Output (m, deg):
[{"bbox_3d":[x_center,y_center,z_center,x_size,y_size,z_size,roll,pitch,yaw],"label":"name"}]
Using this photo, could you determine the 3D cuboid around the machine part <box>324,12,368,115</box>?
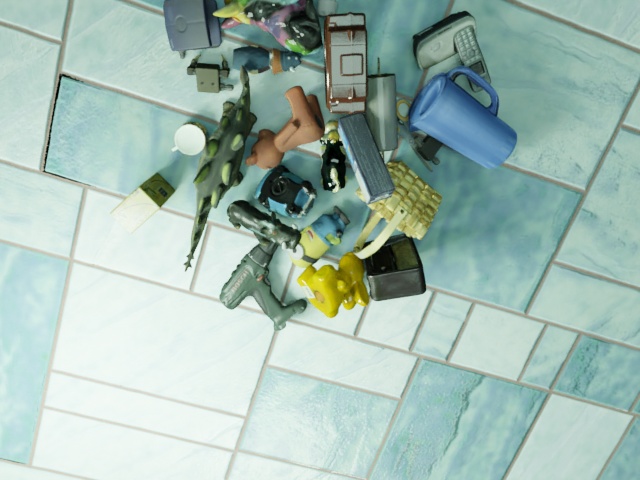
[{"bbox_3d":[0.052,-0.378,1.158,0.087,0.201,0.200,-2,109,1],"label":"machine part"}]

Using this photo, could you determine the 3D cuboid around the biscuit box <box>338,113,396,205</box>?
[{"bbox_3d":[0.101,-0.184,1.199,0.063,0.059,0.202,-18,77,-7],"label":"biscuit box"}]

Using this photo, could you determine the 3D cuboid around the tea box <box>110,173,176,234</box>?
[{"bbox_3d":[-0.407,-0.089,1.249,0.098,0.170,0.068,-40,107,11],"label":"tea box"}]

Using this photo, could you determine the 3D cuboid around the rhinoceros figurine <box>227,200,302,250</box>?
[{"bbox_3d":[-0.132,-0.039,1.292,0.190,0.112,0.073,29,71,7],"label":"rhinoceros figurine"}]

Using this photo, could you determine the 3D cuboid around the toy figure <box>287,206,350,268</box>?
[{"bbox_3d":[-0.001,-0.002,1.347,0.180,0.082,0.089,-39,114,6],"label":"toy figure"}]

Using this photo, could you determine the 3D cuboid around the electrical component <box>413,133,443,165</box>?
[{"bbox_3d":[0.268,-0.228,1.303,0.094,0.021,0.063,43,79,-23],"label":"electrical component"}]

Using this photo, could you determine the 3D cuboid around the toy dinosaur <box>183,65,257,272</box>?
[{"bbox_3d":[-0.232,-0.159,1.220,0.105,0.199,0.470,16,105,-5],"label":"toy dinosaur"}]

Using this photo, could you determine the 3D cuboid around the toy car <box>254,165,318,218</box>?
[{"bbox_3d":[-0.069,-0.103,1.293,0.162,0.102,0.109,25,82,31],"label":"toy car"}]

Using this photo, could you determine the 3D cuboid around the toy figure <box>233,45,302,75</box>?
[{"bbox_3d":[-0.120,-0.407,1.216,0.154,0.058,0.064,0,114,-8],"label":"toy figure"}]

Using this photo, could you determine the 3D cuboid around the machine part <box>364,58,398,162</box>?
[{"bbox_3d":[0.140,-0.293,1.238,0.079,0.079,0.243,-7,110,-1],"label":"machine part"}]

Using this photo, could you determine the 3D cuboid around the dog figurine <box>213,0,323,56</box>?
[{"bbox_3d":[-0.114,-0.477,1.163,0.219,0.108,0.191,-12,91,5],"label":"dog figurine"}]

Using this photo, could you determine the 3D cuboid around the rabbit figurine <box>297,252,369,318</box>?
[{"bbox_3d":[0.057,0.102,1.335,0.162,0.122,0.173,52,54,-7],"label":"rabbit figurine"}]

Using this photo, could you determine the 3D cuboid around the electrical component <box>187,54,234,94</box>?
[{"bbox_3d":[-0.251,-0.379,1.227,0.102,0.045,0.078,-1,137,0],"label":"electrical component"}]

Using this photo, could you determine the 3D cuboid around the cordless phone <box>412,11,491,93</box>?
[{"bbox_3d":[0.302,-0.408,1.226,0.147,0.089,0.184,-28,112,6],"label":"cordless phone"}]

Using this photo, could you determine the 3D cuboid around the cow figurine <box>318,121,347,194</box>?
[{"bbox_3d":[0.030,-0.197,1.273,0.068,0.098,0.167,-3,103,2],"label":"cow figurine"}]

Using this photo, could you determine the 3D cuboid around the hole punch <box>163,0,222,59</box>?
[{"bbox_3d":[-0.283,-0.470,1.171,0.116,0.092,0.142,-5,112,3],"label":"hole punch"}]

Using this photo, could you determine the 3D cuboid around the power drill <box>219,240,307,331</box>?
[{"bbox_3d":[-0.128,0.120,1.381,0.232,0.086,0.207,-44,110,4],"label":"power drill"}]

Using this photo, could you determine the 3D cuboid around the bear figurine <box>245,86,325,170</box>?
[{"bbox_3d":[-0.088,-0.248,1.245,0.196,0.120,0.132,-22,81,25],"label":"bear figurine"}]

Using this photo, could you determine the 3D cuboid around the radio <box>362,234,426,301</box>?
[{"bbox_3d":[0.175,0.062,1.301,0.131,0.230,0.073,-11,108,5],"label":"radio"}]
